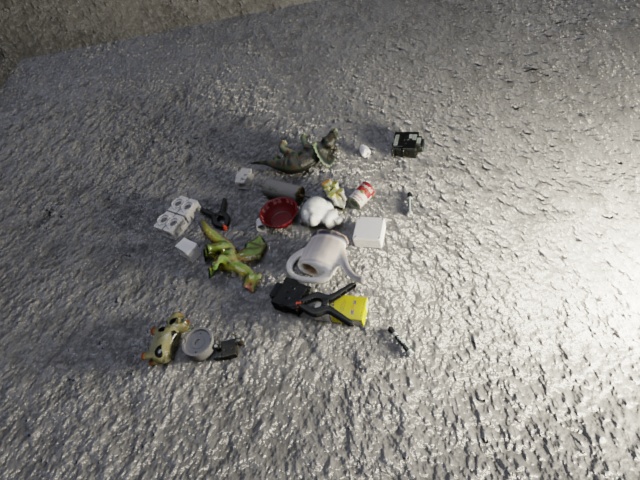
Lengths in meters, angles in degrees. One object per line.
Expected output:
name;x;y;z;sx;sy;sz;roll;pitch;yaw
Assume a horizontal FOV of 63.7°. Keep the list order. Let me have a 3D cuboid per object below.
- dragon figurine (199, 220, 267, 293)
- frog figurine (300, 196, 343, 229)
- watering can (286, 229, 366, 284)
dragon figurine;-0.328;0.039;2.007;0.243;0.119;0.419;-9;48;-16
frog figurine;0.006;-0.101;2.008;0.160;0.120;0.139;18;37;41
watering can;0.039;0.068;1.847;0.347;0.102;0.229;3;51;33
